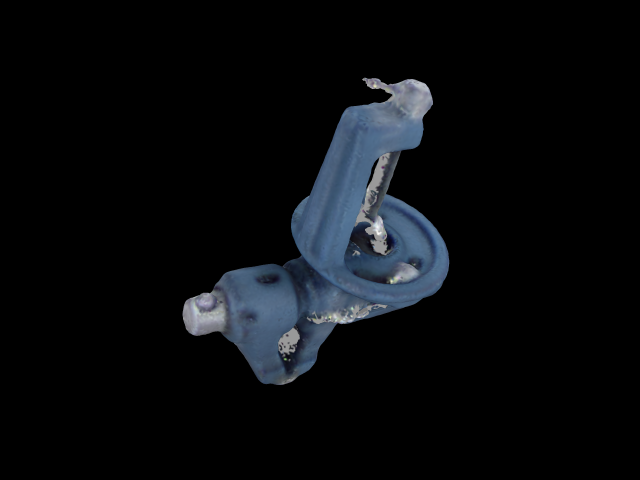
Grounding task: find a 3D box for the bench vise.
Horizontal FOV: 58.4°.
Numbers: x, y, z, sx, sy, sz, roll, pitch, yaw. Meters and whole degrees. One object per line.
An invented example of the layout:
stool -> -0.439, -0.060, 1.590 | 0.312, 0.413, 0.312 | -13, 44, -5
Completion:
bench vise -> 0.012, 0.008, 0.394 | 0.121, 0.220, 0.208 | 36, 58, 28
